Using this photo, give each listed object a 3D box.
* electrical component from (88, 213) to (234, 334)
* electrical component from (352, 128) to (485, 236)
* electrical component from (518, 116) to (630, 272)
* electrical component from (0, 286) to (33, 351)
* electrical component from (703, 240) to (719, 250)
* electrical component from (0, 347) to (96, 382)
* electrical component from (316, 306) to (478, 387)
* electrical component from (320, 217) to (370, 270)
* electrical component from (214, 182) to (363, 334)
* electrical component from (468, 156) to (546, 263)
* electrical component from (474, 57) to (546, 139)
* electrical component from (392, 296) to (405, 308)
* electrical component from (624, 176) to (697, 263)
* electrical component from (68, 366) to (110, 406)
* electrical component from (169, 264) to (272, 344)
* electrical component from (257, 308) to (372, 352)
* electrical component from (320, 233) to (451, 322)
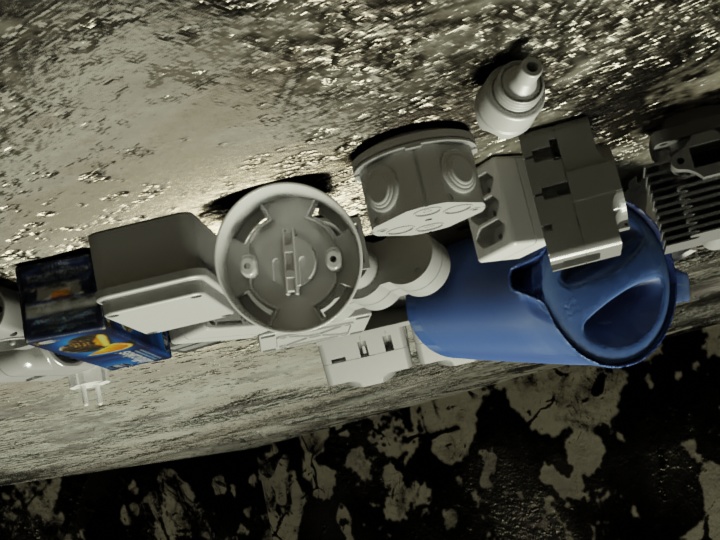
[{"bbox_3d":[-0.140,0.006,0.774,0.078,0.057,0.113,-13,169,3],"label":"electrical component"},{"bbox_3d":[0.038,-0.055,0.683,0.080,0.051,0.080,-12,169,-2],"label":"electrical component"},{"bbox_3d":[0.145,-0.051,0.722,0.056,0.089,0.050,-14,169,9],"label":"electrical component"},{"bbox_3d":[-0.287,0.040,0.814,0.079,0.044,0.077,-13,169,6],"label":"electrical component"},{"bbox_3d":[0.322,-0.060,0.927,0.059,0.053,0.095,-12,154,-4],"label":"electrical component"},{"bbox_3d":[-0.272,0.063,0.923,0.059,0.053,0.095,-18,167,28],"label":"electrical component"},{"bbox_3d":[0.052,0.062,1.138,0.186,0.060,0.105,-13,-161,3],"label":"electrical component"},{"bbox_3d":[-0.038,-0.013,0.833,0.081,0.042,0.064,-7,169,-24],"label":"electrical component"},{"bbox_3d":[-0.046,-0.006,0.729,0.099,0.099,0.064,-13,175,4],"label":"electrical component"},{"bbox_3d":[0.122,-0.046,0.785,0.077,0.065,0.047,-6,167,-30],"label":"electrical component"},{"bbox_3d":[0.084,-0.096,0.578,0.035,0.035,0.061,-10,166,-11],"label":"electrical component"},{"bbox_3d":[0.034,0.023,1.111,0.061,0.035,0.035,-15,169,26],"label":"electrical component"},{"bbox_3d":[0.250,-0.041,0.933,0.063,0.078,0.121,7,166,-7],"label":"electrical component"},{"bbox_3d":[-0.257,0.090,1.012,0.047,0.076,0.066,-18,168,27],"label":"electrical component"},{"bbox_3d":[-0.120,0.025,0.878,0.096,0.061,0.061,-2,164,-44],"label":"electrical component"},{"bbox_3d":[-0.049,0.036,1.028,0.109,0.056,0.108,-11,169,-6],"label":"electrical component"},{"bbox_3d":[0.000,0.000,0.914,0.138,0.052,0.074,-18,155,24],"label":"electrical component"}]
